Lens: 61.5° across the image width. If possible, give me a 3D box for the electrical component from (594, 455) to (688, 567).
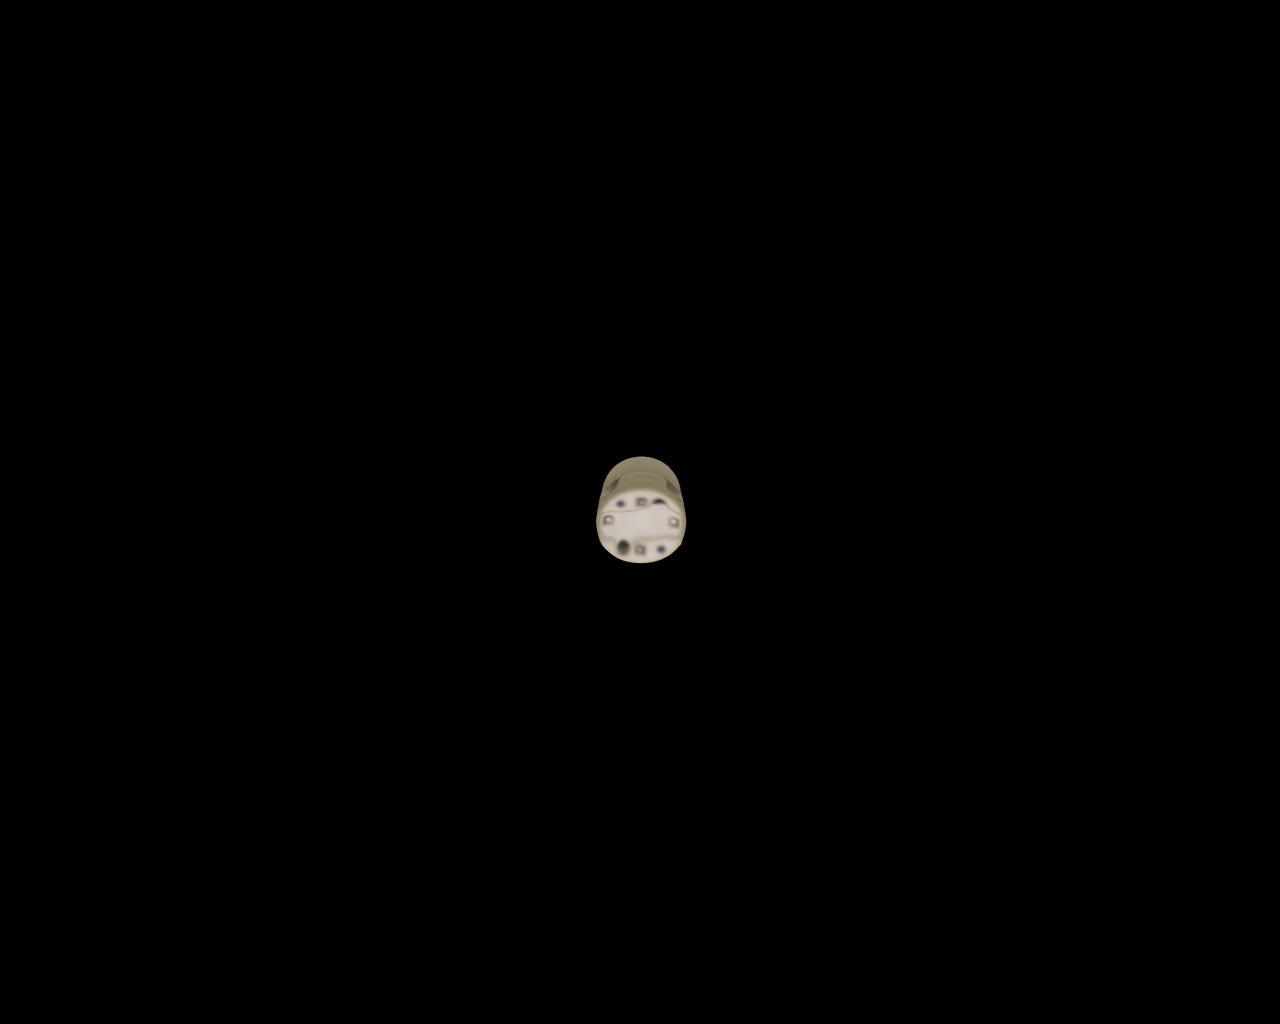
[{"bbox_3d":[0.001,-0.003,0.650,0.055,0.055,0.047,0,30,0],"label":"electrical component"}]
